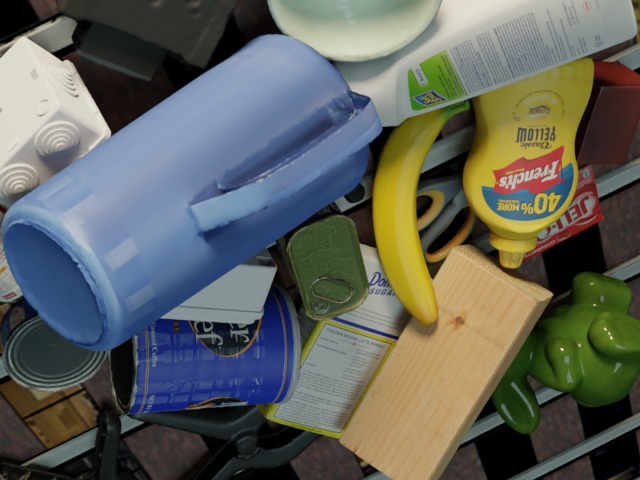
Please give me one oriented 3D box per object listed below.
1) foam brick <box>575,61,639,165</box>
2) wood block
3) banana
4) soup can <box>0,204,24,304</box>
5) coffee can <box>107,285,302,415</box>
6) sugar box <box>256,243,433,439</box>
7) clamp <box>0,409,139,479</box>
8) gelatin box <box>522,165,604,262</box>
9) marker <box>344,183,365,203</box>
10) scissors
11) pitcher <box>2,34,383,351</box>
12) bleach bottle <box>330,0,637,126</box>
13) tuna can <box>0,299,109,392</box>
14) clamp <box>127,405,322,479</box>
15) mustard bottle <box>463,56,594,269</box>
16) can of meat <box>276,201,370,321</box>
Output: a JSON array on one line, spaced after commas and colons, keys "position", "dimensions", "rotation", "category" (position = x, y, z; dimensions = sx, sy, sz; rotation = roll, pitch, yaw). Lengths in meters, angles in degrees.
[{"position": [0.240, -0.110, 0.920], "dimensions": [0.053, 0.051, 0.078], "rotation": [-2, 125, -21], "category": "foam brick"}, {"position": [0.115, 0.116, 0.968], "dimensions": [0.206, 0.091, 0.090], "rotation": [-60, 163, 12], "category": "wood block"}, {"position": [0.076, -0.026, 0.895], "dimensions": [0.037, 0.070, 0.198], "rotation": [-25, 125, -60], "category": "banana"}, {"position": [-0.251, -0.006, 0.778], "dimensions": [0.068, 0.068, 0.102], "rotation": [-41, 131, 9], "category": "soup can"}, {"position": [-0.098, 0.090, 0.893], "dimensions": [0.140, 0.103, 0.103], "rotation": [-1, 125, -23], "category": "coffee can"}, {"position": [0.019, 0.090, 0.966], "dimensions": [0.093, 0.048, 0.176], "rotation": [21, 102, -34], "category": "sugar box"}, {"position": [-0.206, 0.226, 0.993], "dimensions": [0.120, 0.039, 0.171], "rotation": [-30, 134, 7], "category": "clamp"}, {"position": [0.212, -0.031, 0.982], "dimensions": [0.089, 0.030, 0.073], "rotation": [-27, 131, -2], "category": "gelatin box"}, {"position": [0.008, -0.062, 0.863], "dimensions": [0.020, 0.020, 0.121], "rotation": [-37, 144, 6], "category": "marker"}, {"position": [0.129, -0.066, 0.930], "dimensions": [0.096, 0.016, 0.202], "rotation": [13, 118, -30], "category": "scissors"}, {"position": [-0.080, -0.034, 0.710], "dimensions": [0.242, 0.145, 0.149], "rotation": [-39, 160, -37], "category": "pitcher"}, {"position": [0.100, -0.149, 0.796], "dimensions": [0.251, 0.068, 0.102], "rotation": [-20, 141, 14], "category": "bleach bottle"}, {"position": [-0.219, 0.083, 0.880], "dimensions": [0.086, 0.034, 0.086], "rotation": [-12, 129, -15], "category": "tuna can"}, {"position": [-0.079, 0.198, 1.024], "dimensions": [0.209, 0.036, 0.164], "rotation": [-11, 122, -19], "category": "clamp"}, {"position": [0.170, -0.065, 0.898], "dimensions": [0.096, 0.058, 0.192], "rotation": [-3, 116, -10], "category": "mustard bottle"}, {"position": [-0.006, 0.001, 0.877], "dimensions": [0.057, 0.084, 0.102], "rotation": [-22, 130, -7], "category": "can of meat"}]
